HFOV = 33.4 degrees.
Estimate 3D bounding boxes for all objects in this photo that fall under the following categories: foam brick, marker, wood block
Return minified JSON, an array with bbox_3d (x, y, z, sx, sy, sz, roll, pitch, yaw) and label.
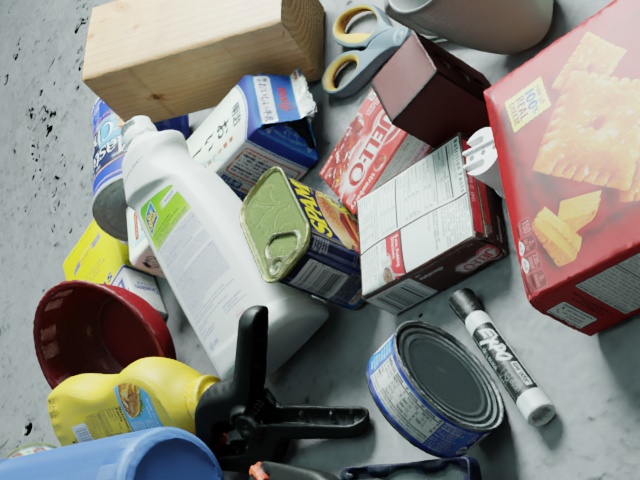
[{"bbox_3d":[0.086,-0.101,0.765,0.051,0.078,0.053,-48,40,24],"label":"foam brick"},{"bbox_3d":[0.113,0.070,0.679,0.020,0.020,0.121,-53,36,19],"label":"marker"},{"bbox_3d":[-0.107,-0.184,0.995,0.206,0.090,0.090,-11,58,22],"label":"wood block"}]

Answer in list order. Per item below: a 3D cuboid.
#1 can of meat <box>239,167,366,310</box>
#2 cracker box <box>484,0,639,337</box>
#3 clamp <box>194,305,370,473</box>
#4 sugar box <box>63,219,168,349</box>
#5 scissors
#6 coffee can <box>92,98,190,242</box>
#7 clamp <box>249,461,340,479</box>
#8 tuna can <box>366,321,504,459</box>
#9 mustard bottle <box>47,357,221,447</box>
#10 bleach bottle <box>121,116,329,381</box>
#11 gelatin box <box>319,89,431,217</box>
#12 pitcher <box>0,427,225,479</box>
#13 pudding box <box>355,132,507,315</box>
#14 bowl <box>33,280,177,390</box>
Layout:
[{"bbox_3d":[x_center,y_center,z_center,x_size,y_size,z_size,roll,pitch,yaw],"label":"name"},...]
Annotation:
[{"bbox_3d":[-0.005,0.001,0.822,0.057,0.083,0.102,-51,37,20],"label":"can of meat"},{"bbox_3d":[0.200,-0.066,0.594,0.214,0.072,0.164,-34,46,37],"label":"cracker box"},{"bbox_3d":[-0.051,0.121,0.805,0.172,0.039,0.120,-34,90,39],"label":"clamp"},{"bbox_3d":[-0.218,0.051,1.117,0.093,0.048,0.176,-53,35,18],"label":"sugar box"},{"bbox_3d":[0.059,-0.151,0.886,0.202,0.016,0.096,35,102,55],"label":"scissors"},{"bbox_3d":[-0.182,-0.081,1.094,0.103,0.102,0.140,-42,41,32],"label":"coffee can"},{"bbox_3d":[-0.002,0.232,0.724,0.164,0.036,0.210,-59,37,7],"label":"clamp"},{"bbox_3d":[0.071,0.093,0.663,0.034,0.086,0.086,-50,37,27],"label":"tuna can"},{"bbox_3d":[-0.145,0.149,0.917,0.192,0.096,0.058,-18,15,36],"label":"mustard bottle"},{"bbox_3d":[-0.096,-0.009,0.885,0.103,0.067,0.251,-47,62,29],"label":"bleach bottle"},{"bbox_3d":[0.044,-0.068,0.843,0.089,0.030,0.073,-57,35,15],"label":"gelatin box"},{"bbox_3d":[-0.183,0.234,0.867,0.243,0.149,0.145,-22,58,40],"label":"pitcher"},{"bbox_3d":[0.076,-0.010,0.760,0.114,0.039,0.090,-31,47,38],"label":"pudding box"},{"bbox_3d":[-0.189,0.102,0.996,0.162,0.055,0.162,13,117,27],"label":"bowl"}]
